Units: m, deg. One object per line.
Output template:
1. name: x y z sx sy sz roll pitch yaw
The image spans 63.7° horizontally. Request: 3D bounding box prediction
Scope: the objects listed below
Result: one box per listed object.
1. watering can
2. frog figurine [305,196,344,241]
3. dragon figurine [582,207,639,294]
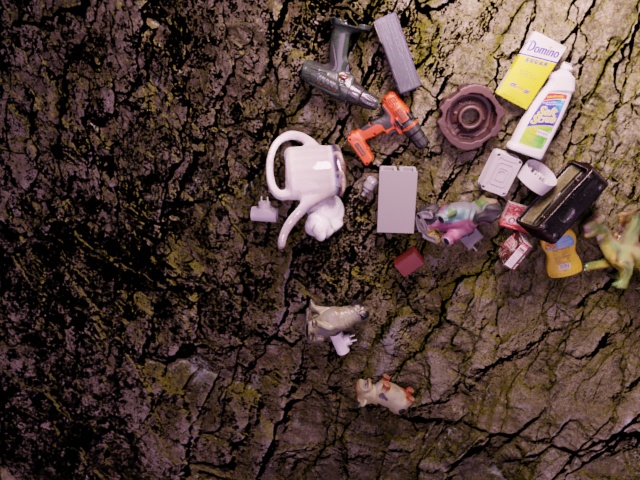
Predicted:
1. watering can: -0.034 -0.147 1.418 0.224 0.102 0.353 -5 71 -3
2. frog figurine: 0.004 -0.074 1.476 0.121 0.162 0.136 -38 102 16
3. dragon figurine: 0.913 0.024 1.462 0.410 0.124 0.240 12 104 -9
